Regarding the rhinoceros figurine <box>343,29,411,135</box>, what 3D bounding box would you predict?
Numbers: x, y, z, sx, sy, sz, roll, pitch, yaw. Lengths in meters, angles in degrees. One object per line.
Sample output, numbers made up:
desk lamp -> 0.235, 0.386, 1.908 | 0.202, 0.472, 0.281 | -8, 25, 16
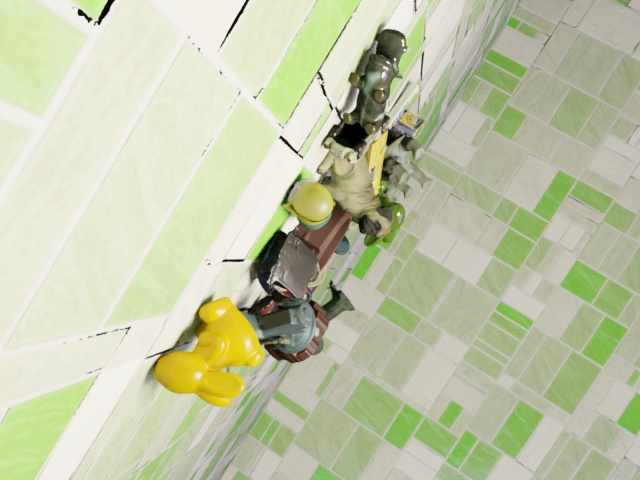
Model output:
rhinoceros figurine -> 0.108, -0.282, 0.975 | 0.112, 0.073, 0.190 | -37, 151, -44

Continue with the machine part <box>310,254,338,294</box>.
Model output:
machine part -> -0.022, 0.093, 1.585 | 0.243, 0.079, 0.079 | -56, 171, -19

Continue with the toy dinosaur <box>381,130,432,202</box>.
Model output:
toy dinosaur -> 0.207, -0.234, 1.517 | 0.131, 0.192, 0.404 | -42, 153, -11

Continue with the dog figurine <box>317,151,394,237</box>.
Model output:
dog figurine -> 0.093, -0.113, 1.146 | 0.121, 0.191, 0.172 | -49, 166, -44

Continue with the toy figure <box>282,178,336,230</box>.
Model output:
toy figure -> -0.012, -0.066, 1.062 | 0.180, 0.089, 0.082 | 75, 40, -75

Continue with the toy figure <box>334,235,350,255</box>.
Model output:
toy figure -> 0.041, -0.012, 1.516 | 0.064, 0.058, 0.155 | -69, -156, 20

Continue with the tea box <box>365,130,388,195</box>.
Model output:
tea box -> 0.100, -0.169, 1.248 | 0.098, 0.068, 0.169 | -50, 153, -48

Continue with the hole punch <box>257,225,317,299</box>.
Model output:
hole punch -> -0.081, 0.049, 1.112 | 0.115, 0.092, 0.142 | 52, 55, -41

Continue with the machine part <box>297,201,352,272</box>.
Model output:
machine part -> -0.003, -0.004, 1.336 | 0.201, 0.087, 0.201 | -52, 170, -25

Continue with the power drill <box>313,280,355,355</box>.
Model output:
power drill -> -0.022, 0.201, 1.458 | 0.207, 0.085, 0.232 | -33, -151, -12

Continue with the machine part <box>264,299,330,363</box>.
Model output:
machine part -> -0.064, 0.224, 1.354 | 0.179, 0.056, 0.179 | -25, -146, 19

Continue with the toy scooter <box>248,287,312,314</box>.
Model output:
toy scooter -> -0.111, 0.155, 1.303 | 0.184, 0.075, 0.135 | -41, 139, -8

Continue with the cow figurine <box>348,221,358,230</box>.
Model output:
cow figurine -> 0.082, -0.113, 1.453 | 0.167, 0.098, 0.068 | -63, -146, 16

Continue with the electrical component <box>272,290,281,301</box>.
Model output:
electrical component -> -0.110, 0.170, 1.474 | 0.075, 0.048, 0.119 | -47, 165, -47

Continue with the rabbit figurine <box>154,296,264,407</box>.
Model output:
rabbit figurine -> -0.193, 0.208, 0.918 | 0.173, 0.162, 0.122 | -27, 165, -38

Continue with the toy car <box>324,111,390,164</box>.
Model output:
toy car -> 0.078, -0.216, 1.078 | 0.202, 0.074, 0.056 | -50, 168, -41

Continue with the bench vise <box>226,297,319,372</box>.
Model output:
bench vise -> -0.089, 0.197, 1.172 | 0.224, 0.129, 0.240 | -31, 154, 21

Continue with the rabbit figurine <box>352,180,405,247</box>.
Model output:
rabbit figurine -> 0.142, -0.062, 1.354 | 0.121, 0.170, 0.158 | -10, 113, -29
